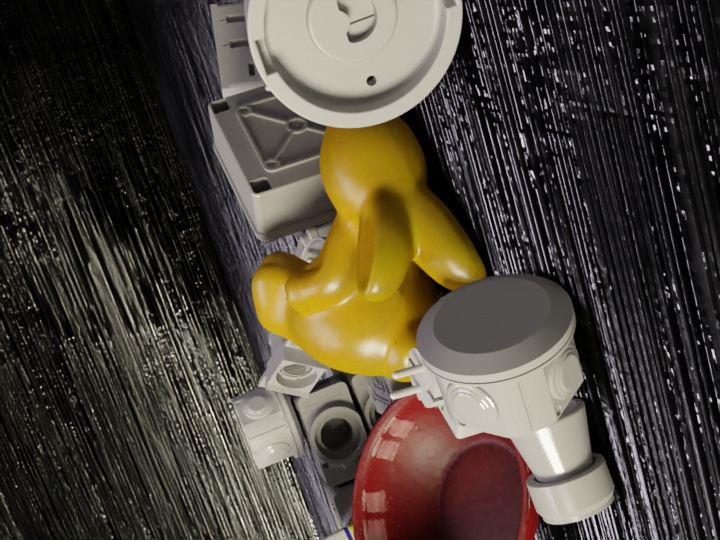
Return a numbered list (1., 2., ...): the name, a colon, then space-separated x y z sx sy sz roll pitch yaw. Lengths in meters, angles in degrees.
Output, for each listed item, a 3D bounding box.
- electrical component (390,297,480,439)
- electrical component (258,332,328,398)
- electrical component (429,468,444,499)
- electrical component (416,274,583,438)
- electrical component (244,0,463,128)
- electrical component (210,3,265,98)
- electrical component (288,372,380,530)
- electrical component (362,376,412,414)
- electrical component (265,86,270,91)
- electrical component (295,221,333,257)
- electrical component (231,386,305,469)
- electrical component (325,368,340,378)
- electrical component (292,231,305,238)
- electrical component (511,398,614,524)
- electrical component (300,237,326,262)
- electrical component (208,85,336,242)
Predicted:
1. electrical component: 0.053 0.061 0.651 0.083 0.076 0.047 94 155 -43
2. electrical component: -0.059 0.074 0.977 0.081 0.042 0.063 -55 30 40
3. electrical component: 0.080 0.175 0.811 0.061 0.061 0.096 110 138 -74
4. electrical component: 0.073 0.042 0.549 0.080 0.080 0.051 52 165 57
5. electrical component: -0.008 -0.133 0.550 0.060 0.108 0.108 -118 11 -61
6. electrical component: -0.095 -0.166 0.989 0.150 0.062 0.089 95 166 -67
7. electrical component: 0.016 0.188 1.032 0.060 0.105 0.186 -178 68 -79
8. electrical component: 0.036 0.071 0.840 0.113 0.057 0.078 175 74 -79
9. electrical component: -0.031 -0.141 0.714 0.047 0.077 0.065 113 135 -75
10. electrical component: -0.013 0.016 0.983 0.108 0.056 0.108 122 126 -77
11. electrical component: -0.088 0.149 1.041 0.080 0.051 0.080 159 90 -80
12. electrical component: -0.001 0.117 1.121 0.059 0.054 0.095 102 145 -71
13. electrical component: -0.054 -0.069 1.057 0.077 0.043 0.079 -171 61 -78
14. electrical component: 0.108 0.102 0.578 0.045 0.045 0.055 177 72 -79
15. electrical component: 0.002 -0.014 0.827 0.044 0.077 0.079 37 111 51
16. electrical component: -0.045 -0.088 0.802 0.056 0.109 0.108 87 159 -52
